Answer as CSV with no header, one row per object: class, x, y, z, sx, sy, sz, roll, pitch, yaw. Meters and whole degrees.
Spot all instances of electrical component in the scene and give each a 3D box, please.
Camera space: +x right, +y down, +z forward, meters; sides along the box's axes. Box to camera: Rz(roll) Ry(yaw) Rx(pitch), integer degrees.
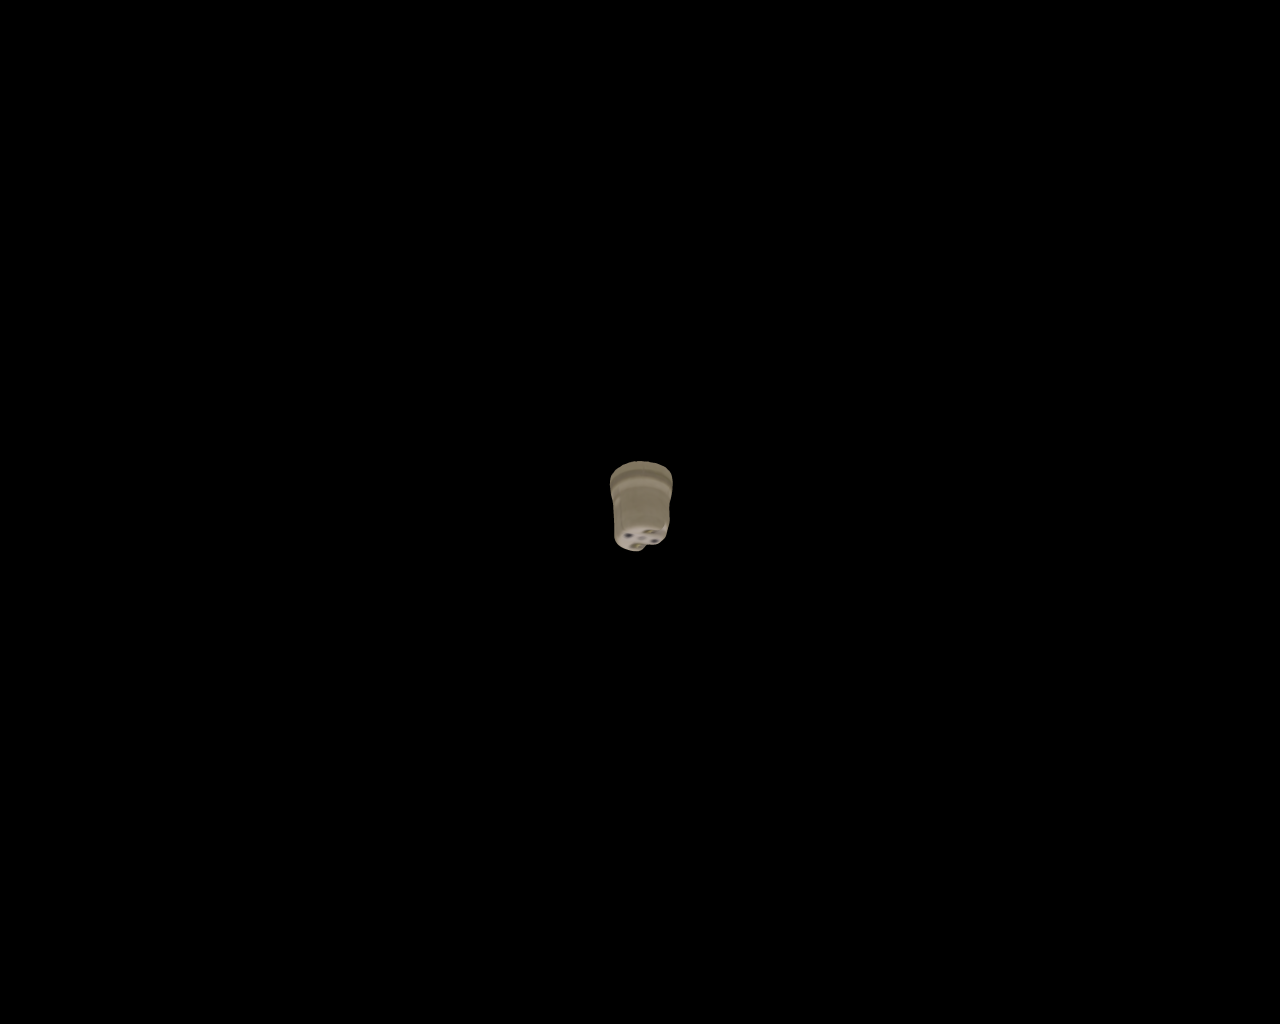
electrical component,0.001,-0.003,0.650,0.040,0.046,0.040,0,-34,0
